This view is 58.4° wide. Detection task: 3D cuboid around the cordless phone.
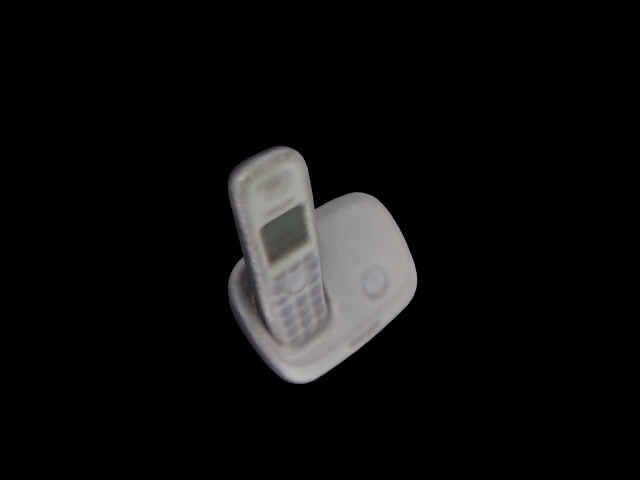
[{"bbox_3d":[0.004,0.001,0.400,0.148,0.185,0.094,-36,58,-27],"label":"cordless phone"}]
